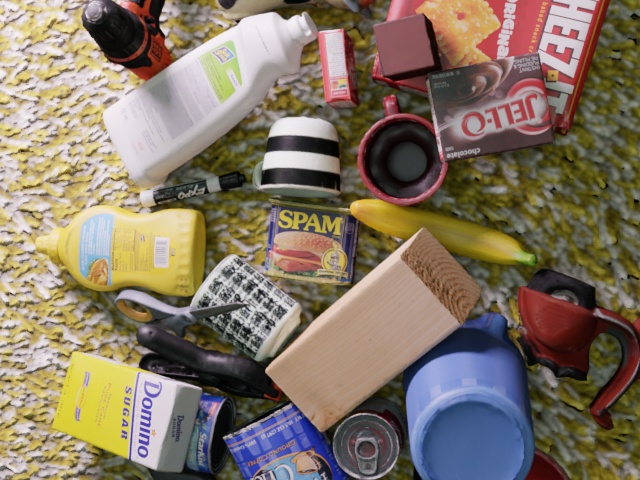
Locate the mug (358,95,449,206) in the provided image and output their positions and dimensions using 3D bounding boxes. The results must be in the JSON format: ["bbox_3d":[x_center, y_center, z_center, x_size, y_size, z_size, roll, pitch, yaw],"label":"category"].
[{"bbox_3d":[0.087,-0.094,1.115,0.093,0.081,0.117,-17,89,10],"label":"mug"}]

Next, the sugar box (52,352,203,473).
[{"bbox_3d":[-0.211,0.184,1.156,0.177,0.048,0.093,8,83,41],"label":"sugar box"}]

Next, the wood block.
[{"bbox_3d":[0.054,0.093,1.089,0.091,0.090,0.206,47,120,-1],"label":"wood block"}]

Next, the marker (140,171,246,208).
[{"bbox_3d":[-0.141,-0.057,1.192,0.121,0.020,0.020,-12,90,10],"label":"marker"}]

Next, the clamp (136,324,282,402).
[{"bbox_3d":[-0.123,0.135,1.153,0.171,0.120,0.039,11,71,6],"label":"clamp"}]

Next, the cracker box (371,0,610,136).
[{"bbox_3d":[0.176,-0.215,1.099,0.214,0.072,0.164,17,96,9],"label":"cracker box"}]

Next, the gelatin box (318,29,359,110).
[{"bbox_3d":[0.022,-0.178,1.121,0.030,0.089,0.073,-5,91,8],"label":"gelatin box"}]

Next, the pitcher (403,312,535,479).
[{"bbox_3d":[0.139,0.174,1.034,0.145,0.242,0.149,-18,95,8],"label":"pitcher"}]

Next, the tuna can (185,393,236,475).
[{"bbox_3d":[-0.120,0.211,1.164,0.034,0.086,0.086,8,94,12],"label":"tuna can"}]

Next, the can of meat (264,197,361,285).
[{"bbox_3d":[-0.008,0.001,1.150,0.102,0.057,0.084,8,95,10],"label":"can of meat"}]

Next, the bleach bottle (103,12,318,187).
[{"bbox_3d":[-0.108,-0.158,1.137,0.251,0.068,0.102,-29,86,21],"label":"bleach bottle"}]

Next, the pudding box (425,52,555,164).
[{"bbox_3d":[0.166,-0.128,1.044,0.113,0.039,0.090,-11,90,4],"label":"pudding box"}]

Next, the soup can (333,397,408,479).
[{"bbox_3d":[0.055,0.207,1.122,0.068,0.102,0.068,0,92,11],"label":"soup can"}]

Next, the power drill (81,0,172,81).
[{"bbox_3d":[-0.191,-0.275,1.121,0.057,0.184,0.187,10,84,9],"label":"power drill"}]

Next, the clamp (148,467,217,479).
[{"bbox_3d":[-0.183,0.294,1.204,0.210,0.036,0.164,34,99,11],"label":"clamp"}]

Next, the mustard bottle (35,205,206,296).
[{"bbox_3d":[-0.226,0.010,1.191,0.192,0.058,0.096,3,92,10],"label":"mustard bottle"}]

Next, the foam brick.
[{"bbox_3d":[0.086,-0.187,1.041,0.051,0.078,0.053,-11,93,13],"label":"foam brick"}]

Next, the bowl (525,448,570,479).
[{"bbox_3d":[0.194,0.296,1.123,0.162,0.055,0.162,0,93,11],"label":"bowl"}]

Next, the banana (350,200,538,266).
[{"bbox_3d":[0.130,-0.009,1.116,0.198,0.069,0.037,15,81,7],"label":"banana"}]

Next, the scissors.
[{"bbox_3d":[-0.156,0.070,1.129,0.096,0.202,0.016,39,55,-11],"label":"scissors"}]

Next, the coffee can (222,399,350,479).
[{"bbox_3d":[-0.028,0.249,1.139,0.103,0.102,0.140,-28,87,10],"label":"coffee can"}]
